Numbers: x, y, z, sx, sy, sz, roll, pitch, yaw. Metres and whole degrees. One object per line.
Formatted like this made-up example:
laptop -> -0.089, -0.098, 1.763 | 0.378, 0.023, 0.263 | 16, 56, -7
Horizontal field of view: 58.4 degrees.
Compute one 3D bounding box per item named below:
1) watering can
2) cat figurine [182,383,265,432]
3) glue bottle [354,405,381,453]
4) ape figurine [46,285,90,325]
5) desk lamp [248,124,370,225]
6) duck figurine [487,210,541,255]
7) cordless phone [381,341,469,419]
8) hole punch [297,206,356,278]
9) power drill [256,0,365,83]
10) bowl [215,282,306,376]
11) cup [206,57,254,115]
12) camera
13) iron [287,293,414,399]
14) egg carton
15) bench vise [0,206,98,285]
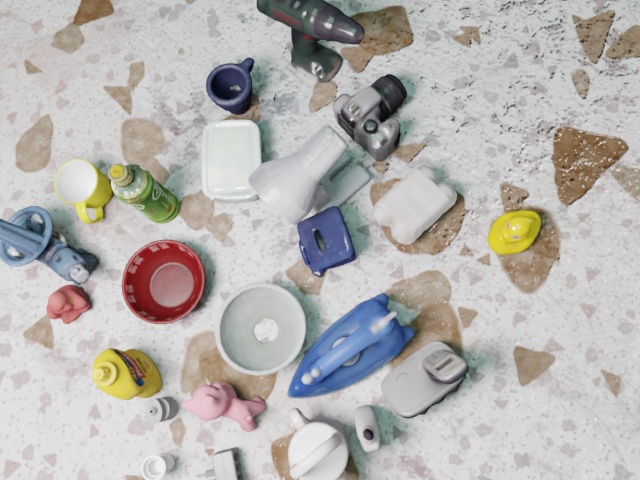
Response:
watering can -> 0.004, 0.356, 0.944 | 0.172, 0.194, 0.101 | 32, 82, 10
cat figurine -> -0.171, 0.294, 1.010 | 0.127, 0.118, 0.067 | 20, 80, 8
glue bottle -> 0.081, 0.320, 0.957 | 0.037, 0.173, 0.078 | -15, 77, 1
ape figurine -> -0.484, 0.119, 1.084 | 0.077, 0.092, 0.076 | 2, 78, 5
desk lamp -> -0.016, -0.115, 1.039 | 0.203, 0.213, 0.118 | -42, 78, -5
duck figurine -> 0.364, -0.021, 1.056 | 0.104, 0.086, 0.077 | -32, 77, -3
cordless phone -> 0.179, 0.237, 0.962 | 0.147, 0.185, 0.094 | -39, 77, -4
hole punch -> 0.010, 0.004, 1.074 | 0.101, 0.091, 0.108 | -19, 77, 0
power drill -> -0.011, -0.394, 1.102 | 0.229, 0.208, 0.076 | 31, 82, 10
bowl -> -0.104, 0.165, 1.055 | 0.167, 0.075, 0.167 | -1, 78, 4
cup -> -0.166, -0.304, 1.152 | 0.091, 0.095, 0.118 | 35, 82, 11
camera -> 0.114, -0.253, 1.117 | 0.137, 0.101, 0.143 | -42, 78, -5
iron -> 0.040, 0.201, 1.003 | 0.258, 0.141, 0.118 | -37, 77, -4
egg carton -> 0.178, -0.068, 1.088 | 0.150, 0.069, 0.107 | -43, 78, -6
bench vise -> -0.516, -0.002, 1.047 | 0.207, 0.220, 0.121 | 14, 79, 7
